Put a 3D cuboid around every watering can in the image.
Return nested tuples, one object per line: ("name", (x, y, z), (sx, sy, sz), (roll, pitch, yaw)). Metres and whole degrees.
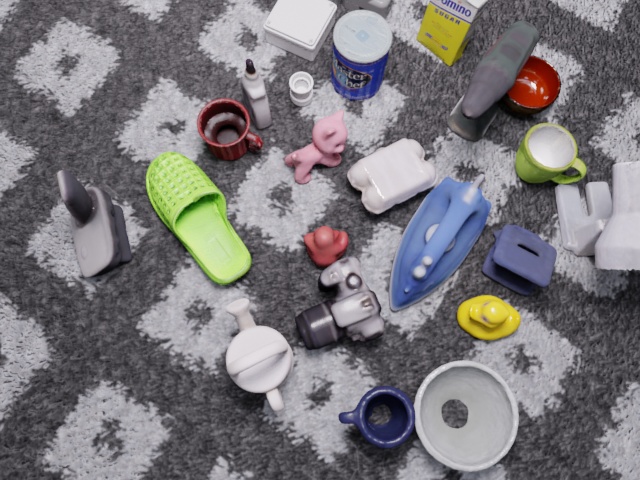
("watering can", (-0.098, 0.178, 0.882), (0.172, 0.194, 0.101), (44, 79, 10))

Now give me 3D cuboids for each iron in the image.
("iron", (0.199, 0.004, 0.963), (0.118, 0.141, 0.258), (32, 77, 7))

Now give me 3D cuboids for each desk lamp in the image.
("desk lamp", (0.484, -0.031, 0.943), (0.118, 0.213, 0.203), (-4, 75, -2))

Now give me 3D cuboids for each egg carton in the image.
("egg carton", (0.130, -0.116, 1.030), (0.150, 0.069, 0.107), (-28, 78, -8))

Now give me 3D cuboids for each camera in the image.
("camera", (0.024, 0.114, 0.950), (0.137, 0.101, 0.143), (-22, 77, -7))

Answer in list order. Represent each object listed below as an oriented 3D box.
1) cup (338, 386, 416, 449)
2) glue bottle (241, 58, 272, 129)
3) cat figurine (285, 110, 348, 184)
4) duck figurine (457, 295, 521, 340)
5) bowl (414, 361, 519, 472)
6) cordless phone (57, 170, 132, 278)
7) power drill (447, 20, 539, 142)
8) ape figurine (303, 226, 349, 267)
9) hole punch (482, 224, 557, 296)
("cup", (0.086, 0.281, 0.911), (0.118, 0.095, 0.092), (-2, 75, -2))
("glue bottle", (-0.116, -0.266, 1.009), (0.037, 0.173, 0.078), (-24, 77, -7))
("cat figurine", (-0.001, -0.170, 1.015), (0.128, 0.118, 0.067), (-33, 78, -9))
("duck figurine", (0.291, 0.127, 0.962), (0.104, 0.086, 0.077), (8, 75, 1))
("bowl", (0.228, 0.281, 0.926), (0.167, 0.075, 0.167), (0, 75, -1))
("cordless phone", (-0.383, -0.026, 0.932), (0.094, 0.185, 0.147), (-19, 76, -6))
("power drill", (0.292, -0.261, 1.001), (0.075, 0.208, 0.230), (32, 77, 7))
("ape figurine", (0.009, 0.004, 0.983), (0.077, 0.092, 0.076), (17, 75, 3))
("hole punch", (0.347, 0.028, 0.987), (0.108, 0.091, 0.101), (28, 76, 6))
